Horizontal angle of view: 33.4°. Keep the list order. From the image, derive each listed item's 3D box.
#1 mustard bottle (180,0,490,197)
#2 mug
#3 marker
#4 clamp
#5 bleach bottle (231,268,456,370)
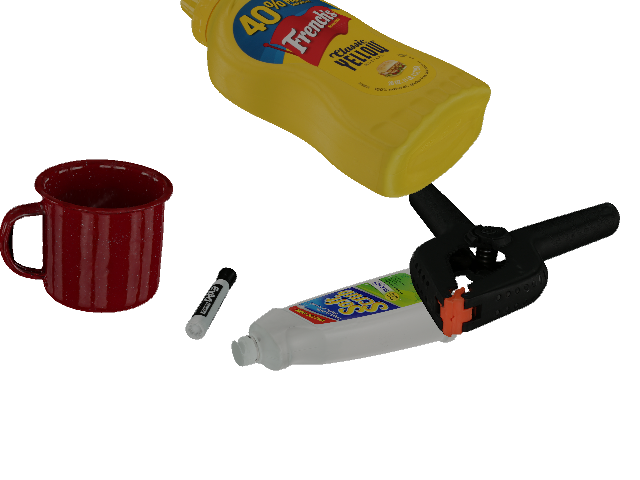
[{"bbox_3d":[-0.006,-0.099,0.605,0.192,0.058,0.096,33,48,25],"label":"mustard bottle"},{"bbox_3d":[-0.162,-0.001,0.738,0.117,0.081,0.093,-6,27,-27],"label":"mug"},{"bbox_3d":[-0.103,0.058,1.030,0.020,0.020,0.121,0,24,12],"label":"marker"},{"bbox_3d":[0.112,0.006,0.771,0.165,0.036,0.209,11,28,25],"label":"clamp"},{"bbox_3d":[0.025,0.097,1.182,0.250,0.068,0.103,-14,32,-26],"label":"bleach bottle"}]
